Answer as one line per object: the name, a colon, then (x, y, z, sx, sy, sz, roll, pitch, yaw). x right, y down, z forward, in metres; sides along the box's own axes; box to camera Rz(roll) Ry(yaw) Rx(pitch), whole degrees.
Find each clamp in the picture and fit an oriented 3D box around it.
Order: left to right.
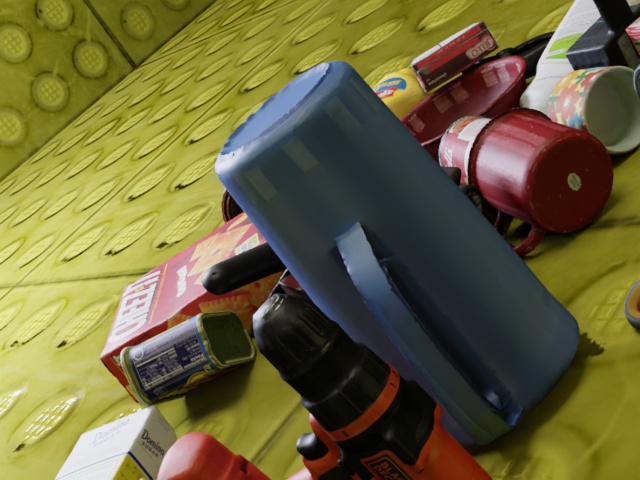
clamp: (-0.006, 0.001, 0.926, 0.210, 0.036, 0.164, -43, -23, 3)
clamp: (0.198, -0.183, 1.166, 0.172, 0.039, 0.120, -18, 26, 48)

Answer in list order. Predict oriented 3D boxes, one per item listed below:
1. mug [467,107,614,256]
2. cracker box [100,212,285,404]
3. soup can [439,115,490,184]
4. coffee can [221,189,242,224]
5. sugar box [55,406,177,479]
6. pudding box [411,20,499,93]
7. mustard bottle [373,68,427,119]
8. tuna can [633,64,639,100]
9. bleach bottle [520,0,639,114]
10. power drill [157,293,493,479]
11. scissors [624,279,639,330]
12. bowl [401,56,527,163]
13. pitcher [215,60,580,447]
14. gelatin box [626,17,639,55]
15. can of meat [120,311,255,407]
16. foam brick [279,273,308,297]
mug: (0.171, -0.042, 0.845, 0.117, 0.093, 0.082, -66, 26, 6)
cracker box: (-0.112, 0.051, 1.090, 0.214, 0.072, 0.164, -31, 20, 13)
soup can: (0.157, -0.071, 0.943, 0.068, 0.068, 0.102, -38, 21, -7)
coffee can: (-0.056, -0.062, 1.208, 0.103, 0.102, 0.140, -31, 21, 12)
sugar box: (-0.188, 0.218, 0.881, 0.093, 0.048, 0.176, -24, 19, 27)
pudding box: (0.145, -0.200, 1.165, 0.090, 0.039, 0.113, -30, 8, 10)
mustard bottle: (0.075, -0.145, 1.250, 0.096, 0.058, 0.191, -17, 27, 47)
tuna can: (0.280, -0.110, 0.809, 0.033, 0.086, 0.086, -40, 20, -8)
bleach bottle: (0.258, -0.182, 1.039, 0.103, 0.068, 0.250, -9, 36, 54)
power drill: (-0.014, 0.127, 0.636, 0.188, 0.184, 0.057, -31, 18, 40)
scissors: (0.254, -0.002, 0.710, 0.096, 0.016, 0.201, -22, 24, 33)
bowl: (0.148, -0.117, 1.070, 0.162, 0.055, 0.162, -32, 18, 12)
pitcher: (0.047, 0.012, 0.676, 0.144, 0.242, 0.149, -49, 18, -26)
gelatin box: (0.315, -0.178, 0.919, 0.089, 0.073, 0.030, -42, 21, -16)
can of meat: (-0.116, 0.104, 0.962, 0.084, 0.057, 0.102, -27, -9, 15)
foam brick: (0.014, 0.051, 0.884, 0.051, 0.078, 0.053, -41, 18, -14)
